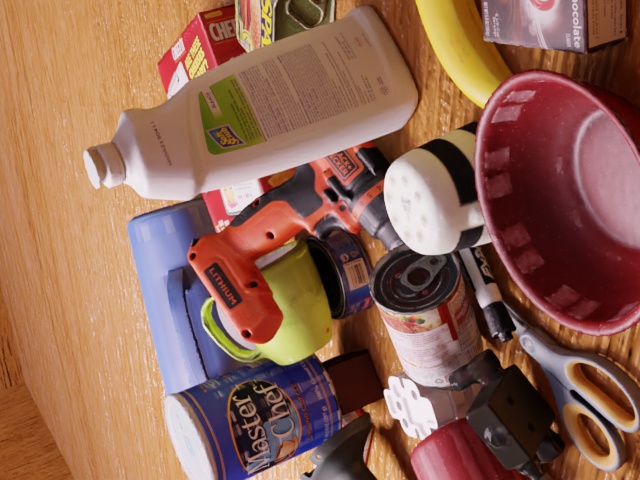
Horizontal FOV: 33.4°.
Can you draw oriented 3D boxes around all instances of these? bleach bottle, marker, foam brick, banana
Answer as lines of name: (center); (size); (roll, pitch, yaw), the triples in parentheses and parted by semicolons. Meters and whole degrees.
bleach bottle: (-0.055, -0.096, 0.793); (0.102, 0.250, 0.068); (63, 155, 16)
marker: (0.115, 0.019, 0.785); (0.020, 0.020, 0.121); (117, 137, -59)
foam brick: (0.020, 0.145, 1.065); (0.051, 0.052, 0.078); (69, 157, 3)
banana: (0.092, -0.161, 0.700); (0.070, 0.037, 0.198); (-26, 86, 48)

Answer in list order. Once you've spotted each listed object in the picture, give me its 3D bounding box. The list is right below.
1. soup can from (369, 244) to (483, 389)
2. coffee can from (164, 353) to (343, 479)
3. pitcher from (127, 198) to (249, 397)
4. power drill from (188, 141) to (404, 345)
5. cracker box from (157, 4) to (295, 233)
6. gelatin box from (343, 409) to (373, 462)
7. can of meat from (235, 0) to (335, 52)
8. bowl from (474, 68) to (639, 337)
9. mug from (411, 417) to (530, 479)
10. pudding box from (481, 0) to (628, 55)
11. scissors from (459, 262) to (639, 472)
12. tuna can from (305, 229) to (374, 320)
soup can: (0.083, 0.058, 0.812); (0.069, 0.068, 0.102); (46, 166, 43)
coffee can: (-0.064, 0.171, 1.023); (0.103, 0.140, 0.103); (45, 146, 43)
pitcher: (-0.151, 0.078, 1.285); (0.149, 0.144, 0.243); (-16, 91, 51)
power drill: (-0.006, 0.001, 0.885); (0.184, 0.188, 0.057); (53, -164, 21)
cracker box: (-0.078, -0.106, 1.058); (0.164, 0.072, 0.214); (-21, 88, 66)
gelatin box: (0.021, 0.203, 1.136); (0.073, 0.030, 0.089); (52, 150, 35)
can of meat: (-0.032, -0.191, 0.913); (0.084, 0.057, 0.102); (52, 150, 41)
bowl: (0.160, -0.028, 0.627); (0.162, 0.055, 0.162); (46, 147, 42)
mug: (0.127, 0.193, 0.845); (0.117, 0.093, 0.081); (36, -155, -57)
pudding box: (0.129, -0.167, 0.605); (0.090, 0.039, 0.113); (27, 132, 57)
scissors: (0.160, 0.093, 0.770); (0.202, 0.016, 0.096); (35, 138, 53)
tuna can: (0.016, 0.031, 1.010); (0.086, 0.033, 0.086); (46, 147, 42)
